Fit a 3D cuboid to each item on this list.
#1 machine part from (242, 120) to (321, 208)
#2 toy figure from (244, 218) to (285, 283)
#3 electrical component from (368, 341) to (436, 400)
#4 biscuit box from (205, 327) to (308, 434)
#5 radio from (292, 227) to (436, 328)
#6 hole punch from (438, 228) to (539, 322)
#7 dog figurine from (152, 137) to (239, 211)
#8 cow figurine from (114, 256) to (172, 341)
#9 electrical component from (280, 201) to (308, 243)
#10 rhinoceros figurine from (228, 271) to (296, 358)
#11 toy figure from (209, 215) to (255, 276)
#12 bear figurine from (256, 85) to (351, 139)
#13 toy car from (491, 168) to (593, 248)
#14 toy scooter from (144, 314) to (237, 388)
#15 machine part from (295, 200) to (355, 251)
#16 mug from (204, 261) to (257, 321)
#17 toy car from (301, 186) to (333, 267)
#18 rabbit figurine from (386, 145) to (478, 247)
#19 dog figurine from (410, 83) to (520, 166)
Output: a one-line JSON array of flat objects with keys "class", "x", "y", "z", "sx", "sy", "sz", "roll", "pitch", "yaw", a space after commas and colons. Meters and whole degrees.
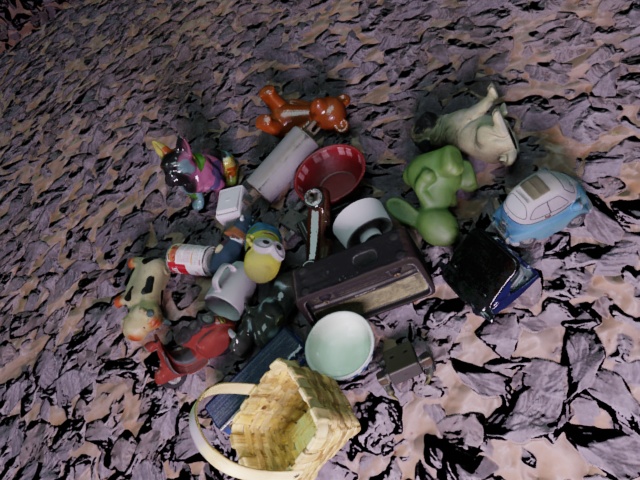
[{"class": "machine part", "x": -0.083, "y": -0.168, "z": 1.201, "sx": 0.243, "sy": 0.079, "sz": 0.079, "roll": -50, "pitch": 51, "yaw": -3}, {"class": "toy figure", "x": -0.113, "y": 0.020, "z": 1.075, "sx": 0.082, "sy": 0.089, "sz": 0.180, "roll": 1, "pitch": 20, "yaw": -11}, {"class": "electrical component", "x": 0.135, "y": 0.210, "z": 0.871, "sx": 0.102, "sy": 0.045, "sz": 0.078, "roll": -28, "pitch": 22, "yaw": 2}, {"class": "biscuit box", "x": -0.102, "y": 0.249, "z": 0.945, "sx": 0.202, "sy": 0.059, "sz": 0.063, "roll": -44, "pitch": 49, "yaw": -7}, {"class": "radio", "x": 0.073, "y": 0.074, "z": 0.936, "sx": 0.230, "sy": 0.131, "sz": 0.073, "roll": -23, "pitch": 49, "yaw": 10}, {"class": "hole punch", "x": 0.281, "y": 0.056, "z": 0.891, "sx": 0.115, "sy": 0.092, "sz": 0.142, "roll": -57, "pitch": 49, "yaw": 22}, {"class": "dog figurine", "x": -0.284, "y": -0.175, "z": 1.228, "sx": 0.109, "sy": 0.219, "sz": 0.191, "roll": 0, "pitch": 58, "yaw": 22}, {"class": "cow figurine", "x": -0.370, "y": 0.124, "z": 1.150, "sx": 0.127, "sy": 0.085, "sz": 0.195, "roll": -11, "pitch": 53, "yaw": 27}, {"class": "electrical component", "x": -0.054, "y": -0.038, "z": 1.147, "sx": 0.063, "sy": 0.021, "sz": 0.094, "roll": 29, "pitch": 74, "yaw": 38}, {"class": "rhinoceros figurine", "x": -0.096, "y": 0.139, "z": 1.010, "sx": 0.112, "sy": 0.073, "sz": 0.190, "roll": 26, "pitch": 71, "yaw": 35}, {"class": "toy figure", "x": -0.185, "y": 0.011, "z": 1.148, "sx": 0.058, "sy": 0.064, "sz": 0.154, "roll": 14, "pitch": 60, "yaw": 17}, {"class": "bear figurine", "x": -0.034, "y": -0.297, "z": 1.255, "sx": 0.196, "sy": 0.131, "sz": 0.120, "roll": -4, "pitch": 70, "yaw": 30}, {"class": "toy car", "x": 0.371, "y": -0.066, "z": 0.911, "sx": 0.162, "sy": 0.102, "sz": 0.109, "roll": -27, "pitch": 49, "yaw": 4}, {"class": "toy scooter", "x": -0.250, "y": 0.196, "z": 1.004, "sx": 0.184, "sy": 0.135, "sz": 0.075, "roll": -38, "pitch": 48, "yaw": -5}, {"class": "machine part", "x": 0.020, "y": -0.036, "z": 1.093, "sx": 0.139, "sy": 0.039, "sz": 0.084, "roll": -26, "pitch": 61, "yaw": 5}, {"class": "mug", "x": -0.175, "y": 0.088, "z": 1.069, "sx": 0.081, "sy": 0.109, "sz": 0.107, "roll": 1, "pitch": 45, "yaw": 30}, {"class": "toy car", "x": -0.002, "y": -0.003, "z": 1.023, "sx": 0.053, "sy": 0.089, "sz": 0.202, "roll": 0, "pitch": 78, "yaw": 9}, {"class": "rabbit figurine", "x": 0.204, "y": -0.070, "z": 0.989, "sx": 0.159, "sy": 0.121, "sz": 0.170, "roll": -7, "pitch": 70, "yaw": 26}, {"class": "dog figurine", "x": 0.280, "y": -0.193, "z": 1.059, "sx": 0.191, "sy": 0.121, "sz": 0.172, "roll": -23, "pitch": 46, "yaw": 28}]
